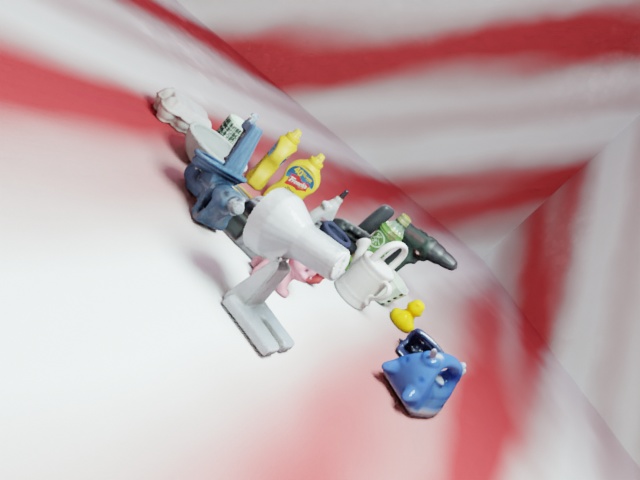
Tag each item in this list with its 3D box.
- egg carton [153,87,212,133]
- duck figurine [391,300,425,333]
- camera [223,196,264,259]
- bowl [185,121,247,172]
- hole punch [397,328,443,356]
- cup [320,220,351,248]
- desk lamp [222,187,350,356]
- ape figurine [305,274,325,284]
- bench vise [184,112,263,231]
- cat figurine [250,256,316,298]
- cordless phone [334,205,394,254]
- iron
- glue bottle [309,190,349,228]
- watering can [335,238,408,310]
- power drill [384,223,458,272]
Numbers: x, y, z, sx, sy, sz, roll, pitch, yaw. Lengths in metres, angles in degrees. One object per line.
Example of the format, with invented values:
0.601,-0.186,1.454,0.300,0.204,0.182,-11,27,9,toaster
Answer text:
-0.344,-0.316,1.440,0.151,0.069,0.107,29,22,-42,egg carton
0.245,0.198,1.553,0.077,0.086,0.105,49,17,15,duck figurine
-0.126,-0.037,1.222,0.143,0.100,0.137,46,17,5,camera
-0.256,-0.196,1.345,0.168,0.074,0.167,40,17,-14,bowl
0.252,0.265,1.397,0.108,0.091,0.101,47,17,8,hole punch
0.013,0.005,1.459,0.092,0.095,0.117,35,19,-27,cup
-0.063,0.048,0.968,0.203,0.213,0.118,49,17,17,desk lamp
-0.009,0.054,1.292,0.078,0.092,0.076,43,16,-3,ape figurine
-0.171,-0.137,1.149,0.207,0.219,0.122,52,18,25,bench vise
-0.057,0.048,1.148,0.128,0.117,0.067,34,19,-31,cat figurine
0.118,-0.053,1.689,0.148,0.185,0.094,31,21,-39,cordless phone
0.248,0.294,1.230,0.259,0.141,0.118,24,26,-49,iron
0.014,-0.070,1.505,0.078,0.173,0.037,26,24,-47,glue bottle
0.131,0.068,1.411,0.172,0.194,0.101,50,17,20,watering can
0.271,0.062,1.729,0.229,0.208,0.076,50,18,20,power drill
